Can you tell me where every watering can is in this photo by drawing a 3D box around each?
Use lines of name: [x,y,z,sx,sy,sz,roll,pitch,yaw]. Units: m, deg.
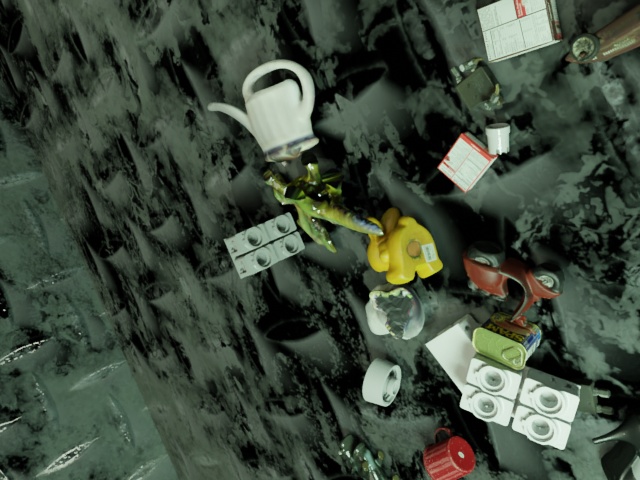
watering can: [-0.130,-0.289,1.225,0.345,0.105,0.223,-12,100,44]

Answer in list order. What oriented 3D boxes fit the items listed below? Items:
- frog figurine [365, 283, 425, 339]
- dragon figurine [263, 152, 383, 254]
frog figurine: [0.167,0.165,1.163,0.138,0.124,0.157,39,169,14]
dragon figurine: [0.004,-0.060,1.192,0.416,0.123,0.237,42,164,34]
